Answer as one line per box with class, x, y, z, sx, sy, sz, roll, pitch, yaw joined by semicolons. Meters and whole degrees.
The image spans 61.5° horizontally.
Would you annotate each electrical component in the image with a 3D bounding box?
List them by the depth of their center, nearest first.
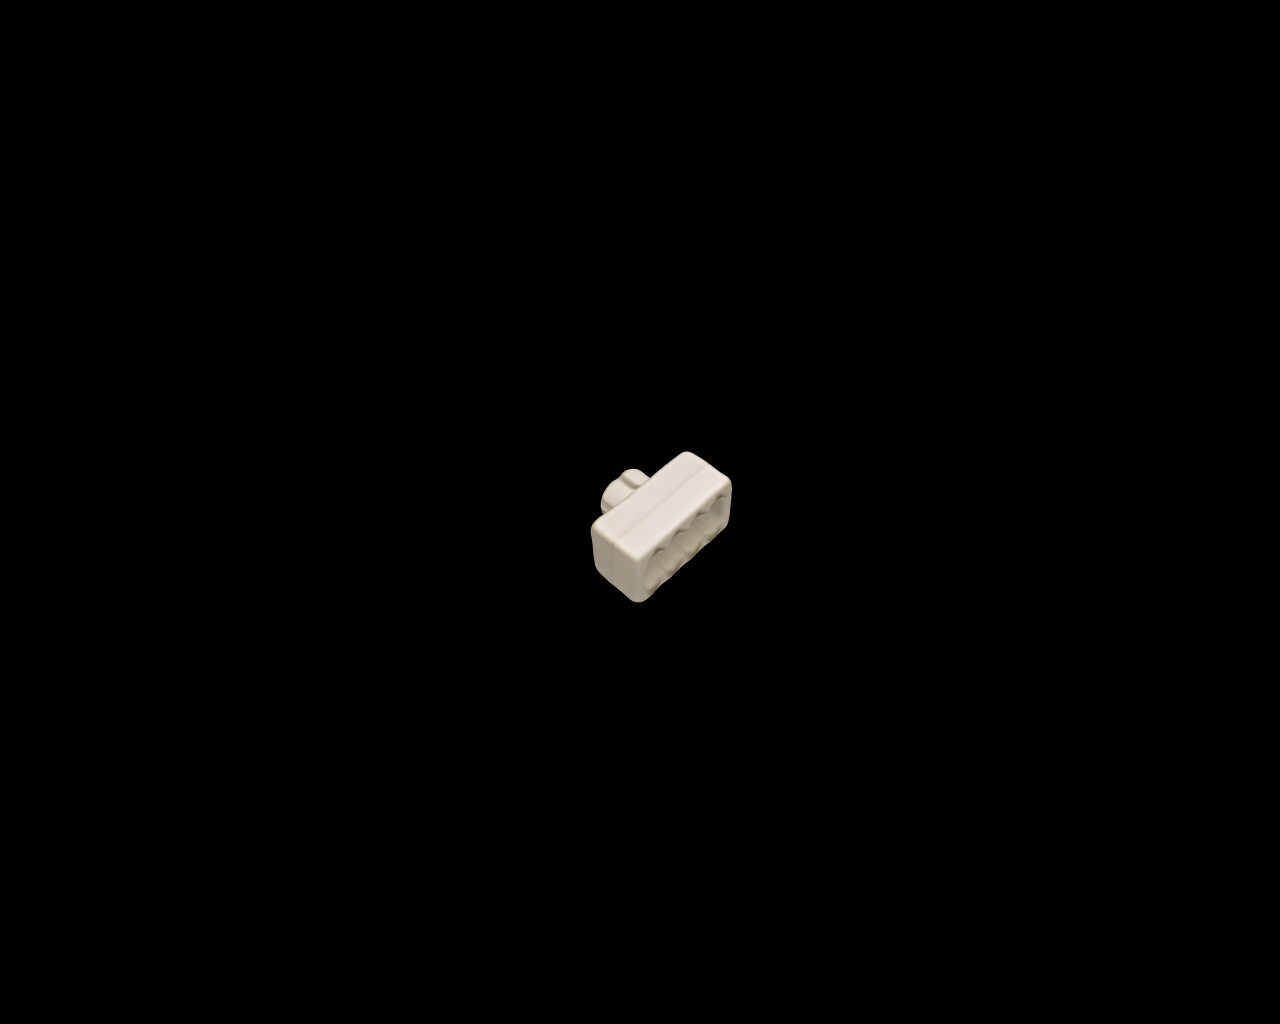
electrical component;0.001;-0.003;0.650;0.076;0.047;0.083;39;63;25
